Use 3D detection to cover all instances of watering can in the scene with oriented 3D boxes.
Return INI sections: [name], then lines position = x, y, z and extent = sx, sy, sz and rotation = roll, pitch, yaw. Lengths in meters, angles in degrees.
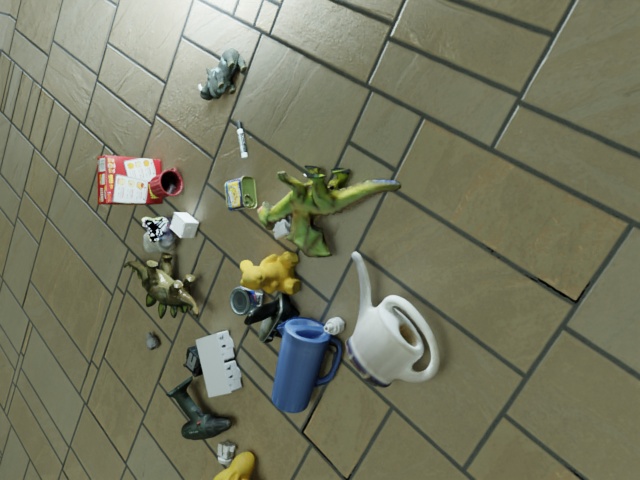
[watering can]
position = 0.144, 0.215, 1.276
extent = 0.104, 0.352, 0.221
rotation = -3, -42, -53

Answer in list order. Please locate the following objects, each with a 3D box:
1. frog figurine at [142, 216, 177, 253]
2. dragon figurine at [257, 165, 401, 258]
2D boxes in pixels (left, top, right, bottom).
[frog figurine]
position = -0.565, -0.007, 1.823
extent = 0.124, 0.138, 0.156
rotation = -42, -19, -28
[dragon figurine]
position = 0.004, -0.070, 1.382
extent = 0.411, 0.240, 0.123
rotation = 11, 17, 23
